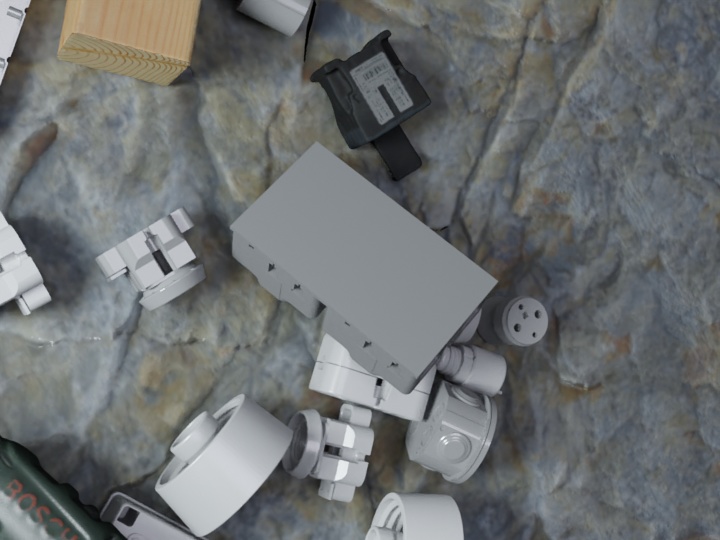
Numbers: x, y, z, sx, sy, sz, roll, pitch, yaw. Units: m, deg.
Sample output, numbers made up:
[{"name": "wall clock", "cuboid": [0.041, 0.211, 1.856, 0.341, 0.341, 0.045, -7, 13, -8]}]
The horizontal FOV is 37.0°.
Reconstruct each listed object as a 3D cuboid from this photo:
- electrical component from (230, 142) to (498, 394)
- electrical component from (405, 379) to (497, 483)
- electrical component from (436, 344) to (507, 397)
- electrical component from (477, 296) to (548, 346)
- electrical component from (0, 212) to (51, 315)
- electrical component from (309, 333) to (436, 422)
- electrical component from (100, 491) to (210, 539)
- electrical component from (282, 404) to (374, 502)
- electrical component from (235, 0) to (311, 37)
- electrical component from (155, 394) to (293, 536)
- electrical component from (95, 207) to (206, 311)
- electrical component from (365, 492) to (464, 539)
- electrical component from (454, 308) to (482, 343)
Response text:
[{"name": "electrical component", "cuboid": [0.000, 0.000, 0.863, 0.186, 0.060, 0.105, 38, 66, 10]}, {"name": "electrical component", "cuboid": [0.078, 0.137, 0.917, 0.051, 0.080, 0.080, 25, 79, -14]}, {"name": "electrical component", "cuboid": [0.092, 0.084, 0.945, 0.078, 0.040, 0.040, 21, 80, -20]}, {"name": "electrical component", "cuboid": [0.135, 0.045, 0.956, 0.045, 0.055, 0.045, 1, 88, -22]}, {"name": "electrical component", "cuboid": [-0.274, 0.003, 0.793, 0.057, 0.058, 0.078, -32, 100, -23]}, {"name": "electrical component", "cuboid": [0.012, 0.086, 0.906, 0.095, 0.054, 0.059, 20, 81, -20]}, {"name": "electrical component", "cuboid": [-0.168, 0.244, 0.826, 0.109, 0.056, 0.108, 33, 76, -18]}, {"name": "electrical component", "cuboid": [-0.029, 0.147, 0.886, 0.057, 0.058, 0.078, 16, 82, -23]}, {"name": "electrical component", "cuboid": [-0.085, -0.229, 0.885, 0.081, 0.043, 0.043, 24, 80, -19]}, {"name": "electrical component", "cuboid": [-0.111, 0.143, 0.829, 0.060, 0.108, 0.108, 45, 73, -8]}, {"name": "electrical component", "cuboid": [-0.157, -0.005, 0.840, 0.078, 0.058, 0.057, -33, 97, -20]}, {"name": "electrical component", "cuboid": [0.036, 0.235, 0.884, 0.060, 0.108, 0.108, 12, 84, -15]}, {"name": "electrical component", "cuboid": [0.072, 0.035, 0.937, 0.055, 0.048, 0.066, 18, 79, -14]}]
